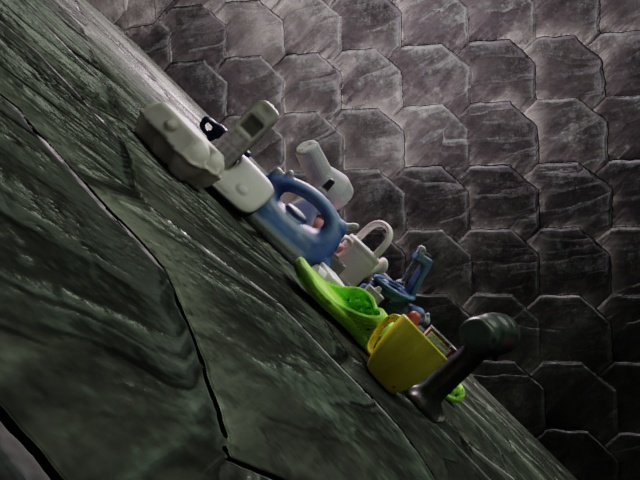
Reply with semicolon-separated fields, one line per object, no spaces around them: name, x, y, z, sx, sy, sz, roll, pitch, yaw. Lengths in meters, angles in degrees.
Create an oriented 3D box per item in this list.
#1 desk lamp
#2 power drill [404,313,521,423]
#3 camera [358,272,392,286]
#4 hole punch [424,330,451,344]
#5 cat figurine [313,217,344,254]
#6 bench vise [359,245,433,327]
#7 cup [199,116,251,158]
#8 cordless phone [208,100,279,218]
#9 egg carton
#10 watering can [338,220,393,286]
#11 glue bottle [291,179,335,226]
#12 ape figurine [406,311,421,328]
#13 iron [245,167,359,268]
desk lamp;-0.047;-0.123;1.380;0.204;0.213;0.117;42;4;-38
power drill;0.239;0.198;0.931;0.075;0.208;0.230;46;4;26
camera;0.126;0.108;1.588;0.137;0.100;0.143;42;4;-30
hole punch;0.294;0.286;1.502;0.109;0.091;0.101;44;3;-1
cat figurine;0.012;0.005;1.352;0.067;0.117;0.127;42;4;-39
bench vise;0.223;0.128;1.480;0.208;0.219;0.121;42;4;-38
cup;-0.208;-0.176;1.131;0.118;0.095;0.091;43;4;-27
cordless phone;-0.121;-0.145;1.015;0.148;0.185;0.094;44;3;-6
egg carton;-0.218;-0.148;0.891;0.150;0.069;0.107;46;4;21
watering can;0.101;0.035;1.398;0.100;0.194;0.173;46;4;27
glue bottle;-0.030;-0.065;1.226;0.078;0.173;0.037;44;3;-8
ape figurine;0.211;0.212;1.406;0.078;0.092;0.076;42;4;-34
iron;-0.053;-0.055;1.108;0.259;0.141;0.118;44;3;-8
